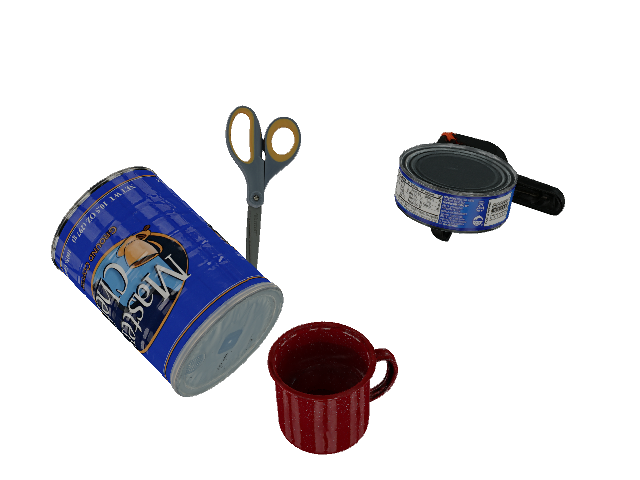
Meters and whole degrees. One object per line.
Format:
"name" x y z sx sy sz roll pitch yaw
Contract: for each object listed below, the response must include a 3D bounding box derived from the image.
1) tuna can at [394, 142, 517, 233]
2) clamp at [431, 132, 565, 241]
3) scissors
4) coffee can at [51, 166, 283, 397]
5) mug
"tuna can" 0.097 -0.038 0.774 0.086 0.034 0.086 6 28 -3
"clamp" 0.153 -0.057 0.992 0.120 0.039 0.171 -4 33 0
"scissors" -0.057 -0.057 1.211 0.096 0.202 0.016 -11 -7 -15
"coffee can" -0.111 0.029 0.775 0.140 0.103 0.102 42 17 20
"mug" 0.013 0.128 0.936 0.117 0.081 0.093 -17 41 -18
